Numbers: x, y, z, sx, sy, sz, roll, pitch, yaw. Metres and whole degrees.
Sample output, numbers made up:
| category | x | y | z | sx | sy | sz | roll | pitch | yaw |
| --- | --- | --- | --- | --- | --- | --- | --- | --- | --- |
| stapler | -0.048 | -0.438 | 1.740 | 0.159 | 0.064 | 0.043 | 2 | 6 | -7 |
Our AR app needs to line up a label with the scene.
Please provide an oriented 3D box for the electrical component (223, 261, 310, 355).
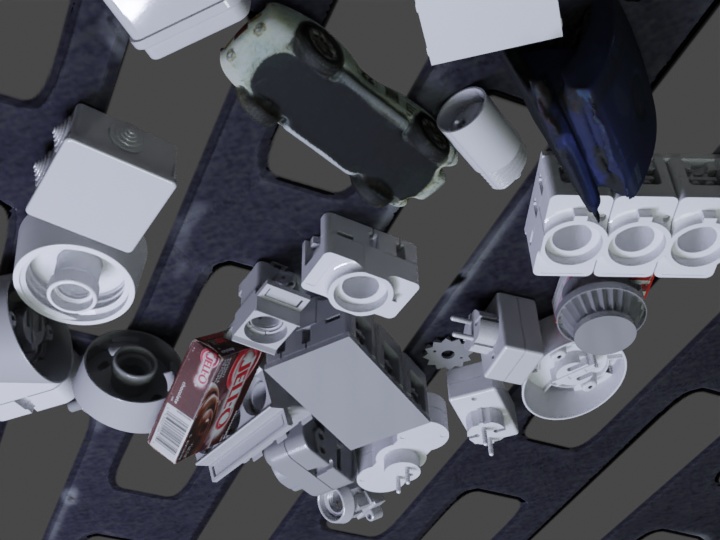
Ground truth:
| category | x | y | z | sx | sy | sz | roll | pitch | yaw |
| --- | --- | --- | --- | --- | --- | --- | --- | --- | --- |
| electrical component | -0.081 | 0.031 | 0.929 | 0.042 | 0.063 | 0.081 | 23 | 131 | -24 |

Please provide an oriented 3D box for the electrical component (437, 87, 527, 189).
| category | x | y | z | sx | sy | sz | roll | pitch | yaw |
| --- | --- | --- | --- | --- | --- | --- | --- | --- | --- |
| electrical component | 0.098 | -0.096 | 0.815 | 0.043 | 0.043 | 0.081 | -27 | 131 | 25 |

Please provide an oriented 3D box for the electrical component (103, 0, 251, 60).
| category | x | y | z | sx | sy | sz | roll | pitch | yaw |
| --- | --- | --- | --- | --- | --- | --- | --- | --- | --- |
| electrical component | -0.108 | -0.190 | 0.657 | 0.078 | 0.113 | 0.057 | -20 | 131 | 19 |

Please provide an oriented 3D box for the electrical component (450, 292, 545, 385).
| category | x | y | z | sx | sy | sz | roll | pitch | yaw |
| --- | --- | --- | --- | --- | --- | --- | --- | --- | --- |
| electrical component | 0.117 | 0.057 | 0.962 | 0.077 | 0.065 | 0.047 | 13 | 135 | -15 |

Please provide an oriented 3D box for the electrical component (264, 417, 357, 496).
| category | x | y | z | sx | sy | sz | roll | pitch | yaw |
| --- | --- | --- | --- | --- | --- | --- | --- | --- | --- |
| electrical component | -0.054 | 0.188 | 1.104 | 0.059 | 0.053 | 0.095 | -26 | 132 | 23 |

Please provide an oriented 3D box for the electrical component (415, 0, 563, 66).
| category | x | y | z | sx | sy | sz | roll | pitch | yaw |
| --- | --- | --- | --- | --- | --- | --- | --- | --- | --- |
| electrical component | 0.071 | -0.215 | 0.674 | 0.089 | 0.061 | 0.150 | -11 | 136 | 10 |

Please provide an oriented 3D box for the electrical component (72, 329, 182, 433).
| category | x | y | z | sx | sy | sz | roll | pitch | yaw |
| --- | --- | --- | --- | --- | --- | --- | --- | --- | --- |
| electrical component | -0.210 | 0.103 | 0.981 | 0.099 | 0.099 | 0.064 | 12 | 129 | -15 |

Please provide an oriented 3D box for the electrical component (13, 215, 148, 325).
| category | x | y | z | sx | sy | sz | roll | pitch | yaw |
| --- | --- | --- | --- | --- | --- | --- | --- | --- | --- |
| electrical component | -0.235 | 0.001 | 0.894 | 0.108 | 0.060 | 0.108 | -1 | 137 | -1 |

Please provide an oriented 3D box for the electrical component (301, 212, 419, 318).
| category | x | y | z | sx | sy | sz | roll | pitch | yaw |
| --- | --- | --- | --- | --- | --- | --- | --- | --- | --- |
| electrical component | 0.000 | 0.000 | 0.904 | 0.089 | 0.055 | 0.050 | 20 | 133 | -22 |

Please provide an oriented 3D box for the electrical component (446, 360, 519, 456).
| category | x | y | z | sx | sy | sz | roll | pitch | yaw |
| --- | --- | --- | --- | --- | --- | --- | --- | --- | --- |
| electrical component | 0.121 | 0.144 | 1.047 | 0.047 | 0.075 | 0.083 | -16 | 135 | 15 |

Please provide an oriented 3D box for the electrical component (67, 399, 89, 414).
| category | x | y | z | sx | sy | sz | roll | pitch | yaw |
| --- | --- | --- | --- | --- | --- | --- | --- | --- | --- |
| electrical component | -0.256 | 0.125 | 1.045 | 0.061 | 0.035 | 0.035 | -18 | 134 | 19 |

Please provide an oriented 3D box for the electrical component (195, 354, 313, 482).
| category | x | y | z | sx | sy | sz | roll | pitch | yaw |
| --- | --- | --- | --- | --- | --- | --- | --- | --- | --- |
| electrical component | -0.105 | 0.144 | 1.043 | 0.063 | 0.078 | 0.121 | 12 | 139 | -43 |

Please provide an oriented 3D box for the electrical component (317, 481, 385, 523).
| category | x | y | z | sx | sy | sz | roll | pitch | yaw |
| --- | --- | --- | --- | --- | --- | --- | --- | --- | --- |
| electrical component | -0.012 | 0.243 | 1.154 | 0.055 | 0.066 | 0.048 | -9 | 150 | -45 |

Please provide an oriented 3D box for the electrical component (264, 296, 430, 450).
| category | x | y | z | sx | sy | sz | roll | pitch | yaw |
| --- | --- | --- | --- | --- | --- | --- | --- | --- | --- |
| electrical component | -0.010 | 0.093 | 0.999 | 0.089 | 0.061 | 0.150 | -23 | 133 | 21 |

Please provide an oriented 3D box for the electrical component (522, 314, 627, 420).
| category | x | y | z | sx | sy | sz | roll | pitch | yaw |
| --- | --- | --- | --- | --- | --- | --- | --- | --- | --- |
| electrical component | 0.196 | 0.087 | 0.997 | 0.099 | 0.064 | 0.099 | -1 | 137 | -1 |

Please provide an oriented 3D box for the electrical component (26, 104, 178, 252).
| category | x | y | z | sx | sy | sz | roll | pitch | yaw |
| --- | --- | --- | --- | --- | --- | --- | --- | --- | --- |
| electrical component | -0.197 | -0.071 | 0.828 | 0.100 | 0.048 | 0.099 | 23 | 131 | -24 |

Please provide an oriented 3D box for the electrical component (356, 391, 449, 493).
| category | x | y | z | sx | sy | sz | roll | pitch | yaw |
| --- | --- | --- | --- | --- | --- | --- | --- | --- | --- |
| electrical component | 0.042 | 0.191 | 1.096 | 0.052 | 0.073 | 0.138 | 19 | 133 | -21 |

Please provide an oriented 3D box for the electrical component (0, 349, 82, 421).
| category | x | y | z | sx | sy | sz | roll | pitch | yaw |
| --- | --- | --- | --- | --- | --- | --- | --- | --- | --- |
| electrical component | -0.313 | 0.095 | 0.997 | 0.095 | 0.053 | 0.059 | -17 | 135 | 16 |

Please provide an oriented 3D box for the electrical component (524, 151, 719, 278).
| category | x | y | z | sx | sy | sz | roll | pitch | yaw |
| --- | --- | --- | --- | --- | --- | --- | --- | --- | --- |
| electrical component | 0.216 | -0.041 | 0.864 | 0.150 | 0.061 | 0.089 | 1 | 137 | -3 |

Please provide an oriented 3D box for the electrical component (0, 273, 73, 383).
| category | x | y | z | sx | sy | sz | roll | pitch | yaw |
| --- | --- | --- | --- | --- | --- | --- | --- | --- | --- |
| electrical component | -0.290 | 0.050 | 0.919 | 0.064 | 0.099 | 0.099 | -7 | 137 | 14 |
